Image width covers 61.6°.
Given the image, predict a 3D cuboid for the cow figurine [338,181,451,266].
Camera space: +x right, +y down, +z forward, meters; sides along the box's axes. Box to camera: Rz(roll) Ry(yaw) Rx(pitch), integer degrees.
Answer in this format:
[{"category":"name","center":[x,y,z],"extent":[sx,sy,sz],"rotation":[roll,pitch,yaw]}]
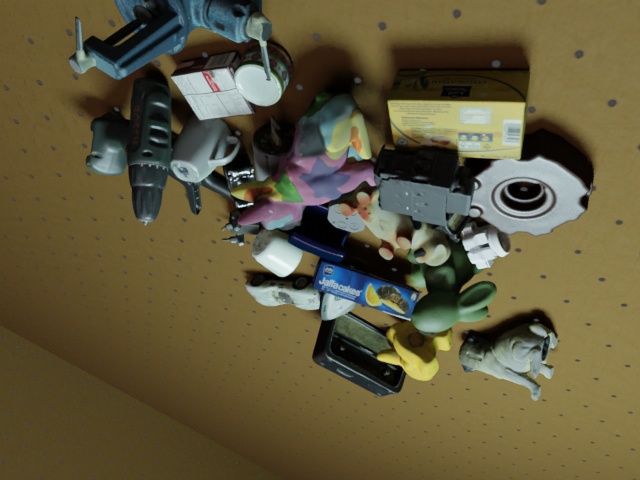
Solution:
[{"category":"cow figurine","center":[0.138,-0.032,0.885],"extent":[0.195,0.127,0.085],"rotation":[44,141,-7]}]

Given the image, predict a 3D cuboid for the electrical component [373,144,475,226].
[{"category":"electrical component","center":[0.147,-0.074,0.752],"extent":[0.134,0.058,0.114],"rotation":[12,160,18]}]

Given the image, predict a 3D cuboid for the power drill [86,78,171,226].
[{"category":"power drill","center":[-0.317,-0.144,0.893],"extent":[0.086,0.232,0.207],"rotation":[7,180,-38]}]

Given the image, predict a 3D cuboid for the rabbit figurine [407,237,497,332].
[{"category":"rabbit figurine","center":[0.221,0.094,0.947],"extent":[0.159,0.170,0.121],"rotation":[13,145,13]}]

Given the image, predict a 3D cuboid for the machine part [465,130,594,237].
[{"category":"machine part","center":[0.297,-0.076,0.778],"extent":[0.179,0.056,0.179],"rotation":[14,145,10]}]

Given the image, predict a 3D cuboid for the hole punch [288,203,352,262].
[{"category":"hole punch","center":[-0.002,-0.003,1.010],"extent":[0.142,0.092,0.115],"rotation":[19,150,-4]}]

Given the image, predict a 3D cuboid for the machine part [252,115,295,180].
[{"category":"machine part","center":[-0.070,-0.111,0.907],"extent":[0.079,0.079,0.243],"rotation":[14,145,11]}]

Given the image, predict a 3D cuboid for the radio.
[{"category":"radio","center":[0.101,0.273,1.290],"extent":[0.229,0.131,0.073],"rotation":[30,146,-12]}]

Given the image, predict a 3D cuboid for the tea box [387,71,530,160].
[{"category":"tea box","center":[0.181,-0.164,0.706],"extent":[0.170,0.068,0.098],"rotation":[8,144,20]}]

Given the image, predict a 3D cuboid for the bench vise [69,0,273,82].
[{"category":"bench vise","center":[-0.182,-0.257,0.641],"extent":[0.224,0.240,0.128],"rotation":[36,150,7]}]

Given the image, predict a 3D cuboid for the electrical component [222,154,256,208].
[{"category":"electrical component","center":[-0.141,-0.109,0.940],"extent":[0.048,0.119,0.074],"rotation":[-14,114,-10]}]

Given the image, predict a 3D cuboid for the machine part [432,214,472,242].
[{"category":"machine part","center":[0.184,-0.066,0.844],"extent":[0.139,0.084,0.039],"rotation":[39,168,-10]}]

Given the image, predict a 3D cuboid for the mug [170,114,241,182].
[{"category":"mug","center":[-0.193,-0.145,0.897],"extent":[0.110,0.107,0.080],"rotation":[15,147,12]}]

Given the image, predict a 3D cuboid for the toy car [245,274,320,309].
[{"category":"toy car","center":[-0.084,0.122,1.248],"extent":[0.202,0.056,0.073],"rotation":[1,141,26]}]

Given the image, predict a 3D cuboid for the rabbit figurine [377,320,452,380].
[{"category":"rabbit figurine","center":[0.215,0.266,1.232],"extent":[0.163,0.122,0.173],"rotation":[10,145,25]}]

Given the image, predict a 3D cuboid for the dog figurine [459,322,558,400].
[{"category":"dog figurine","center":[0.377,0.220,1.118],"extent":[0.191,0.121,0.172],"rotation":[16,115,38]}]

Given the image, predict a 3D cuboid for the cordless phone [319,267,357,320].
[{"category":"cordless phone","center":[0.093,0.125,1.140],"extent":[0.184,0.089,0.146],"rotation":[12,145,6]}]

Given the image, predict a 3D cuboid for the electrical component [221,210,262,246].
[{"category":"electrical component","center":[-0.157,-0.023,1.080],"extent":[0.078,0.045,0.102],"rotation":[8,158,-6]}]

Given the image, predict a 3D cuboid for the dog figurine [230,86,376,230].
[{"category":"dog figurine","center":[-0.033,-0.104,0.780],"extent":[0.219,0.109,0.191],"rotation":[-23,138,0]}]

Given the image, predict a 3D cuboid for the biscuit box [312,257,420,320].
[{"category":"biscuit box","center":[0.086,0.092,1.039],"extent":[0.203,0.059,0.063],"rotation":[18,-175,-3]}]
